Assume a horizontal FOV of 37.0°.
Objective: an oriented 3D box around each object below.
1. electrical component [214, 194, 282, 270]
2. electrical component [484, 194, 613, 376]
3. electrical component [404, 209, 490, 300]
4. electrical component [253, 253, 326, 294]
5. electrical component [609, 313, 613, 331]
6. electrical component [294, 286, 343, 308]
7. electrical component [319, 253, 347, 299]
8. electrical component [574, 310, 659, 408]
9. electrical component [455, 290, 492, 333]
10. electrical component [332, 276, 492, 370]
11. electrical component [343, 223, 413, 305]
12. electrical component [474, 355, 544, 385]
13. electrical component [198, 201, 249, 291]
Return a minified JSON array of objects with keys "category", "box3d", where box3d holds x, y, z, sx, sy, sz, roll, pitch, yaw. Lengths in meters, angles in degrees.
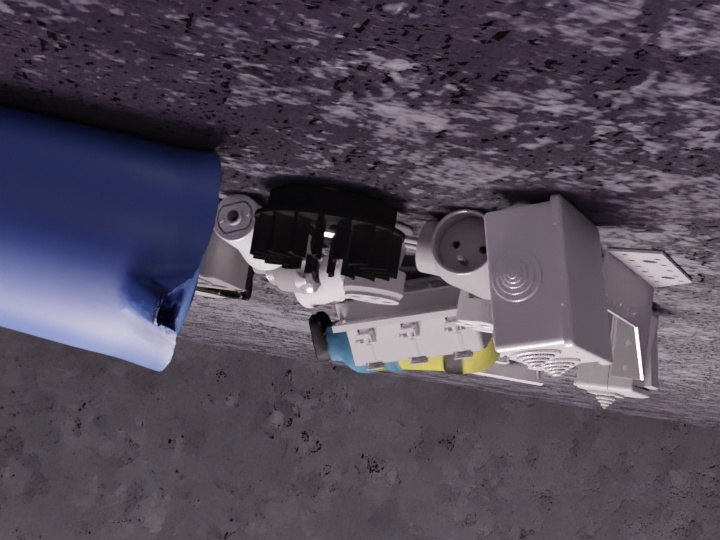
[{"category":"electrical component","box3d":[-0.078,-0.029,0.772,0.044,0.044,0.065,6,167,20]},{"category":"electrical component","box3d":[0.112,0.011,0.641,0.048,0.099,0.100,-10,164,25]},{"category":"electrical component","box3d":[0.063,-0.013,0.721,0.079,0.043,0.077,12,171,24]},{"category":"electrical component","box3d":[-0.062,-0.003,0.923,0.062,0.043,0.043,6,172,28]},{"category":"electrical component","box3d":[0.179,0.037,0.860,0.047,0.065,0.077,4,171,28]},{"category":"electrical component","box3d":[-0.024,0.012,0.999,0.065,0.044,0.044,-5,165,42]},{"category":"electrical component","box3d":[0.000,0.000,0.875,0.043,0.043,0.081,12,171,-20]},{"category":"electrical component","box3d":[0.236,0.078,0.974,0.061,0.096,0.062,4,171,31]},{"category":"electrical component","box3d":[0.109,0.018,0.836,0.058,0.057,0.078,2,169,39]},{"category":"electrical component","box3d":[0.049,0.043,0.917,0.121,0.063,0.079,-9,-168,24]},{"category":"electrical component","box3d":[0.013,-0.006,0.781,0.045,0.055,0.045,9,172,1]},{"category":"electrical component","box3d":[0.142,0.069,1.124,0.121,0.078,0.063,12,150,-18]},{"category":"electrical component","box3d":[-0.145,-0.023,0.827,0.113,0.057,0.078,6,172,17]}]
